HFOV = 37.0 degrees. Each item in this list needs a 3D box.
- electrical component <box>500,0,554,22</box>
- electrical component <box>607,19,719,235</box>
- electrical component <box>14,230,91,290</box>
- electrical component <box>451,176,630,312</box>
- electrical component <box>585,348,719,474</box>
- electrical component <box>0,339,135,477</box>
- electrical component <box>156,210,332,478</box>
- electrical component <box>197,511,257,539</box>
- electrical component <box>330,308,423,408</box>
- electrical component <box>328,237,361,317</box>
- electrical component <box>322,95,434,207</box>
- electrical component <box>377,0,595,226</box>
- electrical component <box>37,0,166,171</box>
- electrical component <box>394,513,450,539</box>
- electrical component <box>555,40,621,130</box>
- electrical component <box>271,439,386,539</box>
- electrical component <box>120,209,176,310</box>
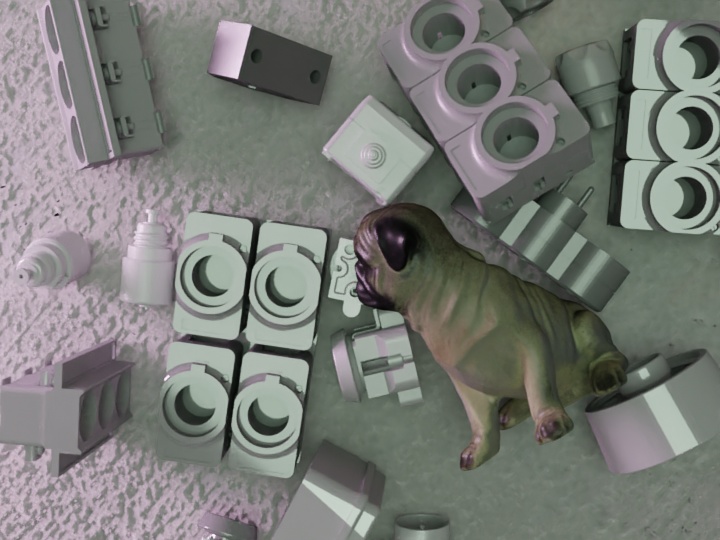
[{"bbox_3d":[0.114,-0.218,0.795,0.043,0.043,0.062,-25,91,3],"label":"electrical component"},{"bbox_3d":[0.238,-0.103,0.791,0.089,0.061,0.150,4,94,1],"label":"electrical component"},{"bbox_3d":[-0.234,-0.004,0.807,0.040,0.078,0.040,3,104,12],"label":"electrical component"},{"bbox_3d":[0.144,-0.037,0.803,0.138,0.052,0.073,36,94,0],"label":"electrical component"},{"bbox_3d":[0.217,0.096,0.786,0.108,0.108,0.060,-29,87,3],"label":"electrical component"},{"bbox_3d":[-0.214,0.097,0.789,0.063,0.121,0.078,4,94,4],"label":"electrical component"},{"bbox_3d":[-0.087,0.054,0.812,0.105,0.060,0.186,8,94,1],"label":"electrical component"},{"bbox_3d":[-0.107,0.218,0.827,0.048,0.066,0.055,17,75,0],"label":"electrical component"},{"bbox_3d":[0.011,0.068,0.812,0.057,0.058,0.078,-14,97,1],"label":"electrical component"},{"bbox_3d":[0.000,0.000,0.808,0.048,0.055,0.066,12,94,1],"label":"electrical component"},{"bbox_3d":[0.016,-0.087,0.781,0.062,0.096,0.061,40,92,-1],"label":"electrical component"},{"bbox_3d":[0.088,-0.122,0.764,0.089,0.061,0.150,-31,67,3],"label":"electrical component"},{"bbox_3d":[-0.190,-0.141,0.796,0.063,0.079,0.121,-14,94,-27],"label":"electrical component"},{"bbox_3d":[0.030,0.231,0.830,0.079,0.044,0.077,0,94,2],"label":"electrical component"},{"bbox_3d":[0.173,-0.136,0.800,0.043,0.043,0.062,-18,95,3],"label":"electrical component"},{"bbox_3d":[-0.024,0.180,0.794,0.057,0.113,0.078,28,95,2],"label":"electrical component"},{"bbox_3d":[-0.161,-0.007,0.820,0.040,0.040,0.078,6,94,1],"label":"electrical component"}]
